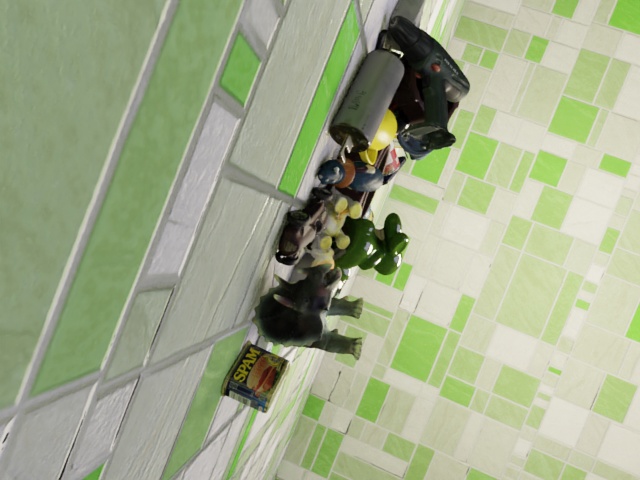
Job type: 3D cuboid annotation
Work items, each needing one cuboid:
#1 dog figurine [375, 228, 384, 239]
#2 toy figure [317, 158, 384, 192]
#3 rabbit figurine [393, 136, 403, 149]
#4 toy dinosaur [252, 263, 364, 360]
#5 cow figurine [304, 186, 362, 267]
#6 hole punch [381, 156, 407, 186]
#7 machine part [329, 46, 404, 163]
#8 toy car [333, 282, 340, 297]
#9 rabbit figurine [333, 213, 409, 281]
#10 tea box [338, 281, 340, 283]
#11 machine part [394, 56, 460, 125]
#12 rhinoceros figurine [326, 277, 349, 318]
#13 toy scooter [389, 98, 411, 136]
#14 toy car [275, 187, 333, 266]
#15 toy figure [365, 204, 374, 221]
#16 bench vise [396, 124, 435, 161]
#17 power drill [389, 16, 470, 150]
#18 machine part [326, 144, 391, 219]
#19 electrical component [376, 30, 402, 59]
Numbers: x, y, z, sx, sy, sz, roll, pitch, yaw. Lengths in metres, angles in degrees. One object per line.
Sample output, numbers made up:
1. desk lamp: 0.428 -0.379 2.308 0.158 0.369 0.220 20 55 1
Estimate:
1. dog figurine: 0.100 0.029 1.344 0.121 0.191 0.172 -59 170 -45
2. toy figure: 0.051 -0.119 0.990 0.154 0.058 0.064 5 120 -43
3. rabbit figurine: 0.260 -0.360 1.590 0.173 0.162 0.121 -85 174 -46
4. toy dinosaur: -0.034 0.144 0.979 0.405 0.192 0.131 134 -33 -71
5. cow figurine: 0.010 -0.019 1.055 0.068 0.098 0.167 10 110 -36
6. hole punch: 0.143 -0.201 1.399 0.116 0.092 0.142 -7 -137 57
7. machine part: 0.082 -0.240 0.926 0.079 0.079 0.243 91 24 -68
8. toy car: 0.028 0.086 1.429 0.056 0.074 0.202 103 12 -46
9. rabbit figurine: 0.112 0.011 1.126 0.159 0.170 0.121 -44 -139 27
10. tea box: 0.032 0.055 1.254 0.169 0.068 0.098 -55 -179 41
11. machine part: 0.225 -0.322 1.138 0.179 0.056 0.179 4 84 -42
12. rhinoceros figurine: 0.020 0.162 1.529 0.112 0.073 0.190 -71 -176 -49
13. toy scooter: 0.159 -0.311 1.208 0.135 0.075 0.184 -18 -120 62
14. toy car: -0.020 -0.026 0.922 0.202 0.053 0.089 -49 157 -63
15. toy figure: 0.103 -0.072 1.446 0.082 0.089 0.180 -58 172 -10
16. bench vise: 0.240 -0.303 1.322 0.241 0.129 0.223 -142 -138 -74
17. power drill: 0.202 -0.288 1.031 0.232 0.086 0.207 20 64 -41
18. machine part: 0.083 -0.136 1.173 0.200 0.087 0.201 95 17 -62
19. electrical component: 0.125 -0.341 1.043 0.075 0.048 0.119 -59 170 -48
